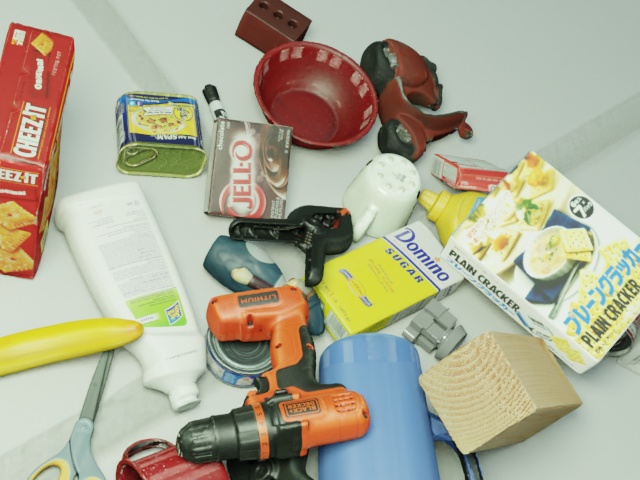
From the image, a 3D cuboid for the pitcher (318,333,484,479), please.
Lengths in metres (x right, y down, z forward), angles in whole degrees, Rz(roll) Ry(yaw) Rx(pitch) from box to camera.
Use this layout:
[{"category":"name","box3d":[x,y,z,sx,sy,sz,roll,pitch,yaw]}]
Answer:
[{"category":"pitcher","box3d":[0.068,0.221,1.076,0.149,0.145,0.243,28,46,-37]}]

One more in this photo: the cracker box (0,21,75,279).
[{"category":"cracker box","box3d":[-0.299,-0.084,1.075,0.072,0.214,0.164,11,57,-13]}]

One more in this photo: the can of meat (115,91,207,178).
[{"category":"can of meat","box3d":[-0.187,-0.123,1.238,0.102,0.058,0.084,2,57,-20]}]

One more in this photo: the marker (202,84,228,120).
[{"category":"marker","box3d":[-0.118,-0.140,1.296,0.020,0.020,0.121,-11,64,-25]}]

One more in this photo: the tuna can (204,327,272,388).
[{"category":"tuna can","box3d":[-0.082,0.113,1.142,0.086,0.034,0.086,7,58,-12]}]

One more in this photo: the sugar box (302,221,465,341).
[{"category":"sugar box","box3d":[0.073,0.048,1.233,0.176,0.048,0.093,-26,69,-29]}]

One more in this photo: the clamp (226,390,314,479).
[{"category":"clamp","box3d":[-0.054,0.241,1.043,0.036,0.165,0.210,44,15,-41]}]

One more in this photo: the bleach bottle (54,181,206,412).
[{"category":"bleach bottle","box3d":[-0.191,0.063,1.119,0.102,0.068,0.251,-17,70,-23]}]

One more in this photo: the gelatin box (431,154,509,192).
[{"category":"gelatin box","box3d":[0.189,-0.082,1.335,0.073,0.030,0.089,6,14,-17]}]

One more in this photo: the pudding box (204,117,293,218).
[{"category":"pudding box","box3d":[-0.083,-0.080,1.232,0.090,0.039,0.113,6,87,-17]}]

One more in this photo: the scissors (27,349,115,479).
[{"category":"scissors","box3d":[-0.218,0.201,1.043,0.096,0.016,0.201,30,59,1]}]

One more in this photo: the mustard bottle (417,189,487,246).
[{"category":"mustard bottle","box3d":[0.204,-0.006,1.306,0.191,0.058,0.096,32,56,0]}]

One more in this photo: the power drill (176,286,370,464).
[{"category":"power drill","box3d":[-0.060,0.133,1.047,0.184,0.057,0.188,-6,44,-14]}]

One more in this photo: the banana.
[{"category":"banana","box3d":[-0.275,0.109,1.055,0.197,0.070,0.037,-14,106,-19]}]

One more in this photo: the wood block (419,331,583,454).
[{"category":"wood block","box3d":[0.193,0.158,1.114,0.091,0.090,0.205,60,18,19]}]

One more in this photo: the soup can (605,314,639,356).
[{"category":"soup can","box3d":[0.357,0.081,1.301,0.068,0.069,0.102,28,55,-2]}]

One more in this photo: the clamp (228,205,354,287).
[{"category":"clamp","box3d":[-0.008,0.001,1.190,0.120,0.039,0.171,43,36,24]}]

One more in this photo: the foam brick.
[{"category":"foam brick","box3d":[-0.060,-0.275,1.380,0.078,0.051,0.053,33,54,2]}]

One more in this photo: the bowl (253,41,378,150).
[{"category":"bowl","box3d":[-0.011,-0.169,1.330,0.162,0.055,0.162,9,57,-15]}]

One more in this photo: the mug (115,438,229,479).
[{"category":"mug","box3d":[-0.144,0.233,1.022,0.081,0.093,0.117,-17,40,-33]}]
